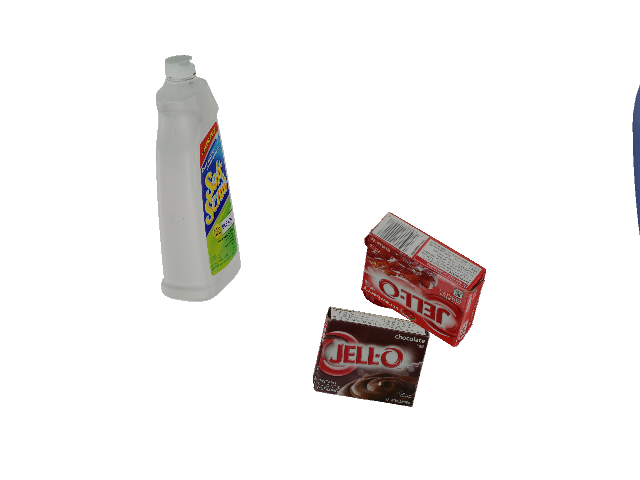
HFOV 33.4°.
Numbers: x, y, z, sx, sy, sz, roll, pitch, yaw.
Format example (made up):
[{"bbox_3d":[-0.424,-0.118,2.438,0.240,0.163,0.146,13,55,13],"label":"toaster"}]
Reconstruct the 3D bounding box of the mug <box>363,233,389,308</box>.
[{"bbox_3d":[0.111,0.044,1.442,0.117,0.081,0.093,18,26,27],"label":"mug"}]

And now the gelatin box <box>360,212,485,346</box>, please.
[{"bbox_3d":[0.075,0.030,0.795,0.089,0.030,0.073,32,-33,20],"label":"gelatin box"}]

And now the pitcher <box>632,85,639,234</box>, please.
[{"bbox_3d":[0.255,-0.015,0.602,0.149,0.243,0.144,0,22,17],"label":"pitcher"}]

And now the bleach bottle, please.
[{"bbox_3d":[-0.138,-0.068,1.131,0.068,0.251,0.102,6,27,22],"label":"bleach bottle"}]

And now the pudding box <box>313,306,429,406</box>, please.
[{"bbox_3d":[0.055,0.126,1.162,0.113,0.090,0.039,9,24,-4],"label":"pudding box"}]
